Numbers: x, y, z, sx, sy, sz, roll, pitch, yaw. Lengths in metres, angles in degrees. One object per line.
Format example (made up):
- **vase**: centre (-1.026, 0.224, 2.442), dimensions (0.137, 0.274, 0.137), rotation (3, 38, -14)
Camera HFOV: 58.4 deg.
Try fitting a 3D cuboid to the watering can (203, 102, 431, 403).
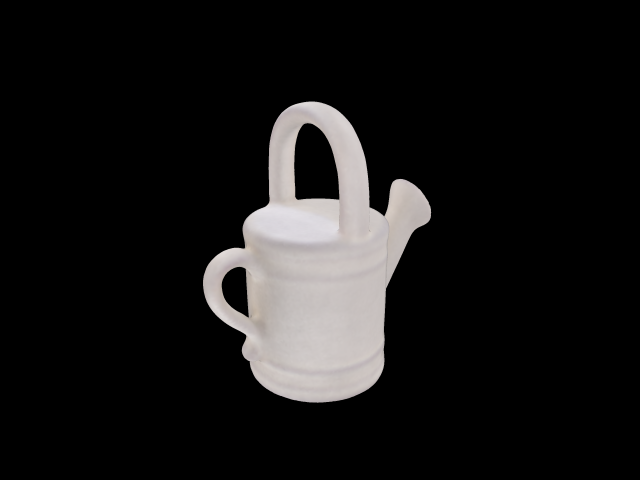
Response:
- **watering can**: centre (0.002, 0.001, 0.402), dimensions (0.100, 0.194, 0.173), rotation (13, 25, 31)
